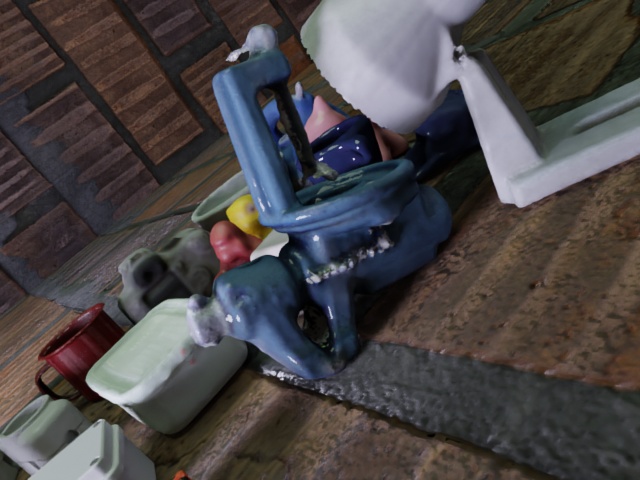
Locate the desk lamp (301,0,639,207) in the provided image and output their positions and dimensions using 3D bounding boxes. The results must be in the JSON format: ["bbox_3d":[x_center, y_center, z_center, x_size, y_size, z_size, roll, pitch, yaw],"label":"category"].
[{"bbox_3d":[0.119,-0.135,0.430,0.203,0.214,0.118,-27,21,27],"label":"desk lamp"}]

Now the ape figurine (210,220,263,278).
[{"bbox_3d":[-0.084,0.020,0.612,0.077,0.092,0.076,-27,21,25],"label":"ape figurine"}]

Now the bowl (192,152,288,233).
[{"bbox_3d":[-0.105,-0.055,0.859,0.167,0.075,0.167,-32,19,13],"label":"bowl"}]

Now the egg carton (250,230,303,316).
[{"bbox_3d":[0.005,0.002,0.532,0.107,0.069,0.150,-17,26,45],"label":"egg carton"}]

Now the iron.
[{"bbox_3d":[-0.047,-0.162,0.906,0.119,0.142,0.257,-45,20,-24],"label":"iron"}]

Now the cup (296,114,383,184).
[{"bbox_3d":[0.040,-0.072,0.606,0.092,0.095,0.117,-41,19,-13],"label":"cup"}]

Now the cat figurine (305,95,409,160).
[{"bbox_3d":[0.031,-0.136,0.741,0.127,0.118,0.067,-15,28,47],"label":"cat figurine"}]

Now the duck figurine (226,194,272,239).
[{"bbox_3d":[-0.078,-0.012,0.689,0.104,0.086,0.077,-28,20,24],"label":"duck figurine"}]

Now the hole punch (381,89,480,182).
[{"bbox_3d":[0.117,-0.132,0.620,0.101,0.091,0.108,-32,19,14],"label":"hole punch"}]

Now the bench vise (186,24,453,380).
[{"bbox_3d":[-0.017,-0.025,0.399,0.121,0.220,0.208,-14,29,49],"label":"bench vise"}]

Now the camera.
[{"bbox_3d":[-0.207,0.047,0.755,0.143,0.101,0.136,-45,20,-23],"label":"camera"}]
